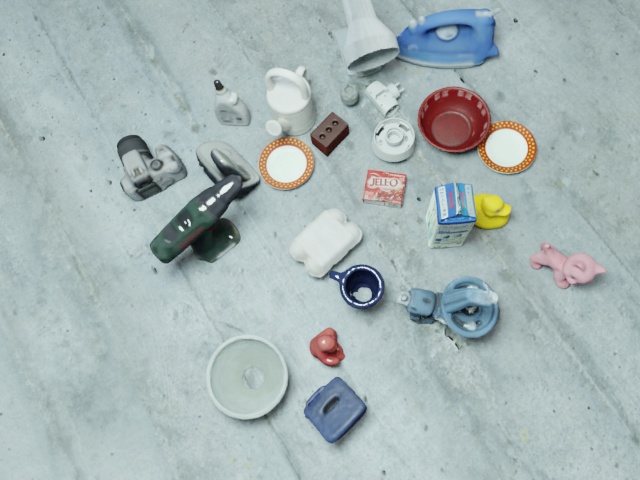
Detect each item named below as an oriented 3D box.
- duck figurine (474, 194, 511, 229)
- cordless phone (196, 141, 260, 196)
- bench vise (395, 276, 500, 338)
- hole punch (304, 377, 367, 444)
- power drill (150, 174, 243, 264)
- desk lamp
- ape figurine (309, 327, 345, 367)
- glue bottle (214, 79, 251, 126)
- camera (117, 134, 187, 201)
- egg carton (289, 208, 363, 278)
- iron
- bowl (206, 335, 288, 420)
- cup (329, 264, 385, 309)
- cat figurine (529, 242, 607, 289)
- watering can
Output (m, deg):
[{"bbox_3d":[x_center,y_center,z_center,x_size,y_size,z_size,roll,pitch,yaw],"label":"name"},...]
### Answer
[{"bbox_3d":[0.358,-0.071,1.223,0.104,0.086,0.077,20,77,10],"label":"duck figurine"},{"bbox_3d":[-0.214,-0.177,1.248,0.094,0.185,0.147,-45,76,-7],"label":"cordless phone"},{"bbox_3d":[0.256,0.133,1.105,0.207,0.220,0.121,-10,74,2],"label":"bench vise"},{"bbox_3d":[0.027,0.336,1.135,0.101,0.091,0.109,43,82,14],"label":"hole punch"},{"bbox_3d":[-0.237,-0.030,1.197,0.230,0.208,0.075,-40,75,-6],"label":"power drill"},{"bbox_3d":[0.094,-0.453,1.284,0.118,0.213,0.203,-17,74,0],"label":"desk lamp"},{"bbox_3d":[0.014,0.216,1.169,0.076,0.092,0.078,11,76,8],"label":"ape figurine"},{"bbox_3d":[-0.209,-0.312,1.291,0.078,0.173,0.037,6,75,7],"label":"glue bottle"},{"bbox_3d":[-0.401,-0.183,1.309,0.143,0.101,0.136,-28,74,-3],"label":"camera"},{"bbox_3d":[0.011,0.004,1.239,0.150,0.069,0.107,-44,76,-8],"label":"egg carton"},{"bbox_3d":[0.283,-0.478,1.313,0.258,0.141,0.118,-3,74,4],"label":"iron"},{"bbox_3d":[-0.144,0.280,1.173,0.167,0.075,0.167,-1,74,5],"label":"bowl"},{"bbox_3d":[0.076,0.100,1.195,0.117,0.095,0.092,21,77,10],"label":"cup"},{"bbox_3d":[0.503,0.048,1.161,0.127,0.118,0.067,37,81,13],"label":"cat figurine"},{"bbox_3d":[-0.068,-0.310,1.268,0.101,0.194,0.173,-2,74,4],"label":"watering can"}]
